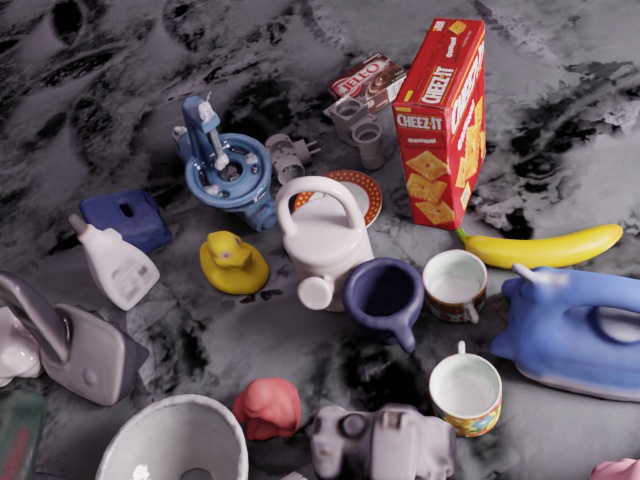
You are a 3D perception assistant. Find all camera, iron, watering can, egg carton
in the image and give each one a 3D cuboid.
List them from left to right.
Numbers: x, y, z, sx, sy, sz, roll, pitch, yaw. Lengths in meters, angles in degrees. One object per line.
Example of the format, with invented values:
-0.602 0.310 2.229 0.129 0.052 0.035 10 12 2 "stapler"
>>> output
-0.441 0.149 0.773 0.150 0.069 0.107 -17 51 3 "egg carton"
0.008 0.002 0.677 0.101 0.194 0.172 -20 51 1 "watering can"
0.057 0.234 0.548 0.143 0.101 0.137 -1 54 15 "camera"
0.306 0.081 0.567 0.257 0.142 0.119 8 56 21 "iron"

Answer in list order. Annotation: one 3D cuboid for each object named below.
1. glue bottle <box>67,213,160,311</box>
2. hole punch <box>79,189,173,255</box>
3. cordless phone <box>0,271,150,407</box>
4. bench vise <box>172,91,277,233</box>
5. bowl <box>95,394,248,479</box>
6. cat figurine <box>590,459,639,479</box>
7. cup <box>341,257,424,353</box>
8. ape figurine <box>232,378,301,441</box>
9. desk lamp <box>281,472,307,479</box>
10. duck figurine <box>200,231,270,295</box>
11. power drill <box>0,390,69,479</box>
-0.280 0.021 0.758 0.037 0.173 0.078 27 65 31 "glue bottle"
-0.289 -0.031 0.853 0.101 0.091 0.108 -35 52 -11 "hole punch"
-0.305 0.114 0.687 0.147 0.185 0.094 14 59 25 "cordless phone"
-0.162 -0.118 0.801 0.206 0.220 0.122 18 61 27 "bench vise"
-0.145 0.255 0.606 0.167 0.075 0.167 -8 52 10 "bowl"
0.281 0.213 0.488 0.128 0.118 0.067 -23 51 -2 "cat figurine"
0.082 0.090 0.653 0.091 0.095 0.117 -24 51 -2 "cup"
-0.060 0.180 0.627 0.077 0.092 0.076 27 65 31 "ape figurine"
-0.053 0.301 0.455 0.203 0.214 0.117 -34 52 -11 "desk lamp"
-0.125 0.020 0.771 0.104 0.086 0.077 21 62 29 "duck figurine"
-0.282 0.271 0.545 0.075 0.209 0.229 -15 51 5 "power drill"
